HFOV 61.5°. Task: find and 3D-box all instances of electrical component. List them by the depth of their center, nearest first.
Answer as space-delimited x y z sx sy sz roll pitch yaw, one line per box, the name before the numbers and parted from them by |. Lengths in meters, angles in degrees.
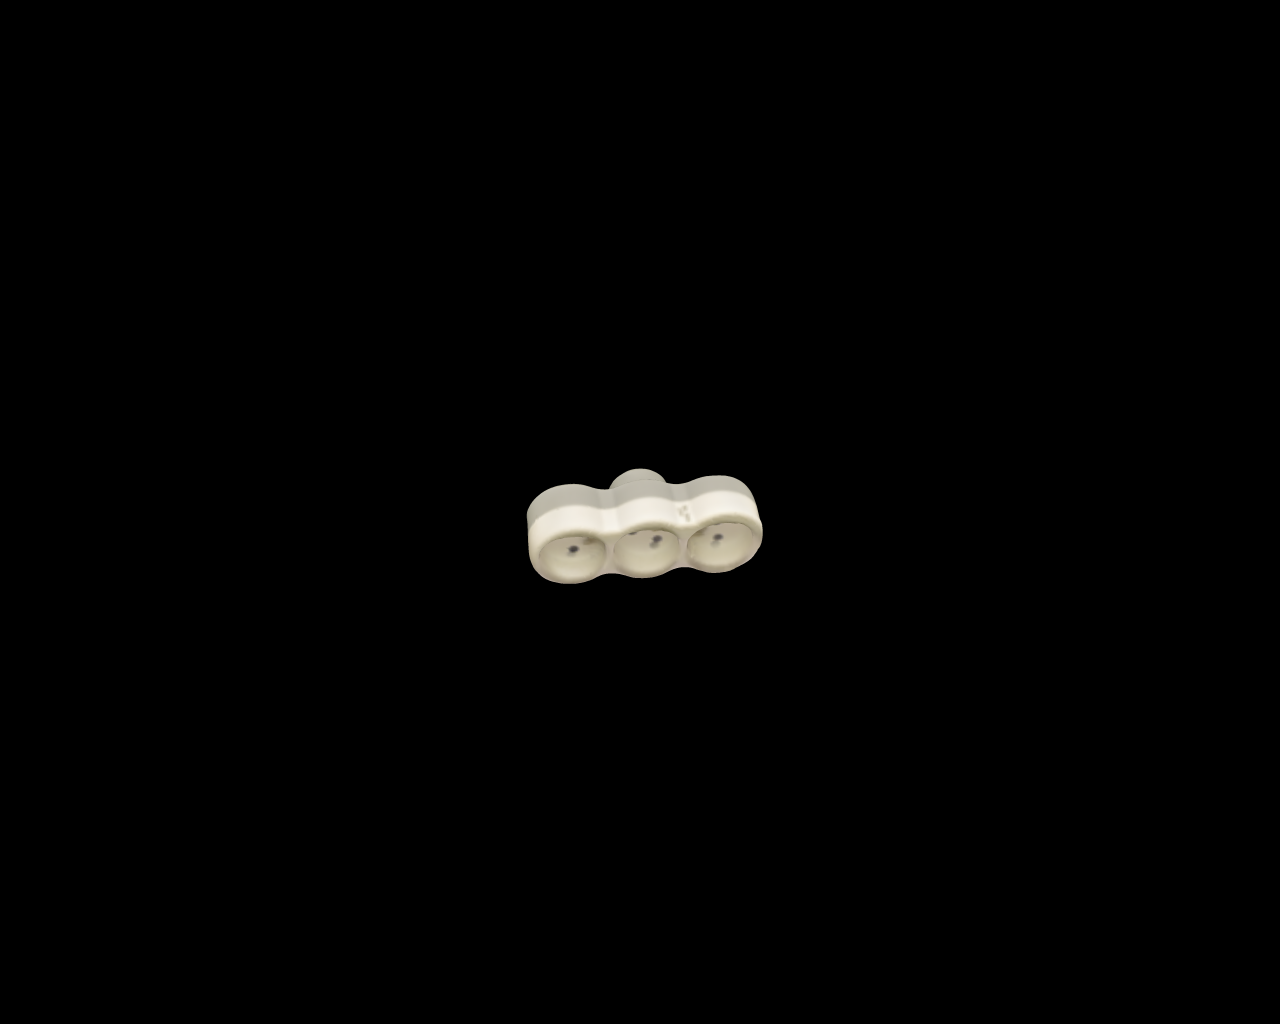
electrical component | 0.001 -0.003 0.650 0.138 0.074 0.052 -4 -43 -4
